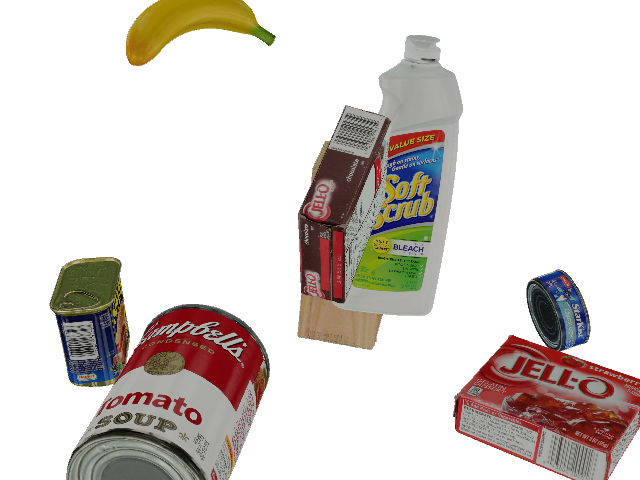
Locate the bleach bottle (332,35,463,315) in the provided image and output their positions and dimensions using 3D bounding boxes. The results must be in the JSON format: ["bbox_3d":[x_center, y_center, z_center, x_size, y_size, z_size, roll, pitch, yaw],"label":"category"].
[{"bbox_3d":[0.070,-0.059,0.965,0.102,0.251,0.068,6,21,1],"label":"bleach bottle"}]

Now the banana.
[{"bbox_3d":[-0.123,-0.208,1.019,0.070,0.037,0.197,45,39,19],"label":"banana"}]

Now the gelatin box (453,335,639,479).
[{"bbox_3d":[0.129,0.092,0.594,0.089,0.030,0.073,19,33,28],"label":"gelatin box"}]

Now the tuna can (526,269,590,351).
[{"bbox_3d":[0.258,0.077,1.167,0.033,0.086,0.086,-18,3,-10],"label":"tuna can"}]

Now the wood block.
[{"bbox_3d":[0.033,0.005,1.187,0.090,0.206,0.090,9,27,7],"label":"wood block"}]

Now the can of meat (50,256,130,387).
[{"bbox_3d":[-0.210,0.076,0.991,0.057,0.084,0.102,-5,26,-2],"label":"can of meat"}]

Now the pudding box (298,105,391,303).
[{"bbox_3d":[0.018,-0.025,0.767,0.039,0.113,0.090,16,-37,12],"label":"pudding box"}]

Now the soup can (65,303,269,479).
[{"bbox_3d":[-0.069,0.085,0.498,0.068,0.068,0.102,0,28,13],"label":"soup can"}]
